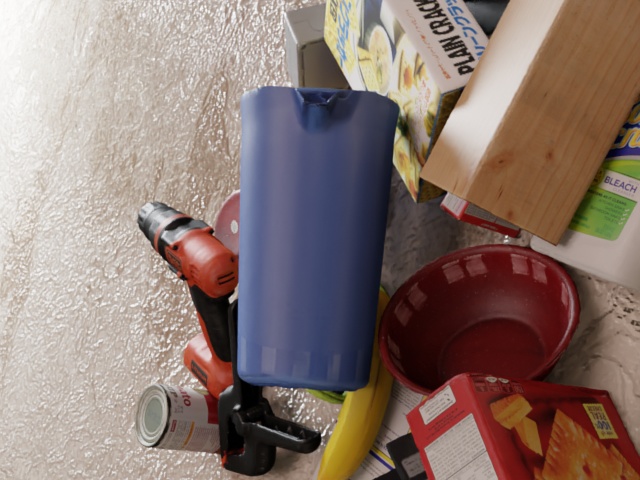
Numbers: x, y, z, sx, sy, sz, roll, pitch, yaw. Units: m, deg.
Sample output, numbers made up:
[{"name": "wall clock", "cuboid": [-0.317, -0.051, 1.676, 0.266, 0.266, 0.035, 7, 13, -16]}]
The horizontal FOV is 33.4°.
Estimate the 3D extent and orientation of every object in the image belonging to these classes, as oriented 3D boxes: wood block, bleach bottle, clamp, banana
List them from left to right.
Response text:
[{"name": "clamp", "cuboid": [-0.069, 0.163, 1.050, 0.164, 0.036, 0.210, 65, 151, 21]}, {"name": "banana", "cuboid": [0.036, 0.126, 0.926, 0.070, 0.037, 0.198, 1, 80, 66]}, {"name": "wood block", "cuboid": [0.171, -0.113, 0.787, 0.206, 0.090, 0.091, -63, 21, 6]}, {"name": "bleach bottle", "cuboid": [0.250, -0.091, 0.791, 0.103, 0.068, 0.251, 27, 97, 52]}]

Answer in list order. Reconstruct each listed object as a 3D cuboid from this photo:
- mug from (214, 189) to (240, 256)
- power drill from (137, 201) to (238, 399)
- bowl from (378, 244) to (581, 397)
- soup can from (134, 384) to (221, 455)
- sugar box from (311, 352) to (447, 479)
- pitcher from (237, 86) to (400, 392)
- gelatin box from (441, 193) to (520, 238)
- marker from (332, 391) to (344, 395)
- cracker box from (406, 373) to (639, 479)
[{"name": "mug", "cuboid": [-0.052, -0.018, 1.112, 0.093, 0.081, 0.117, 33, 105, 50]}, {"name": "power drill", "cuboid": [-0.129, 0.061, 1.123, 0.185, 0.057, 0.187, 36, 144, 51]}, {"name": "bowl", "cuboid": [0.130, 0.078, 0.850, 0.162, 0.055, 0.162, -15, 41, 13]}, {"name": "soup can", "cuboid": [-0.137, 0.191, 1.132, 0.069, 0.102, 0.068, -20, 63, 46]}, {"name": "sugar box", "cuboid": [0.063, 0.162, 0.948, 0.093, 0.048, 0.176, 34, 108, 48]}, {"name": "pitcher", "cuboid": [-0.006, 0.001, 0.889, 0.145, 0.149, 0.243, -3, 81, 45]}, {"name": "gelatin box", "cuboid": [0.152, -0.052, 0.885, 0.030, 0.073, 0.089, 45, 113, 48]}, {"name": "marker", "cuboid": [-0.012, 0.128, 1.068, 0.121, 0.020, 0.020, 36, 106, 49]}, {"name": "cracker box", "cuboid": [0.168, 0.198, 0.716, 0.072, 0.163, 0.214, -47, 47, 33]}]
